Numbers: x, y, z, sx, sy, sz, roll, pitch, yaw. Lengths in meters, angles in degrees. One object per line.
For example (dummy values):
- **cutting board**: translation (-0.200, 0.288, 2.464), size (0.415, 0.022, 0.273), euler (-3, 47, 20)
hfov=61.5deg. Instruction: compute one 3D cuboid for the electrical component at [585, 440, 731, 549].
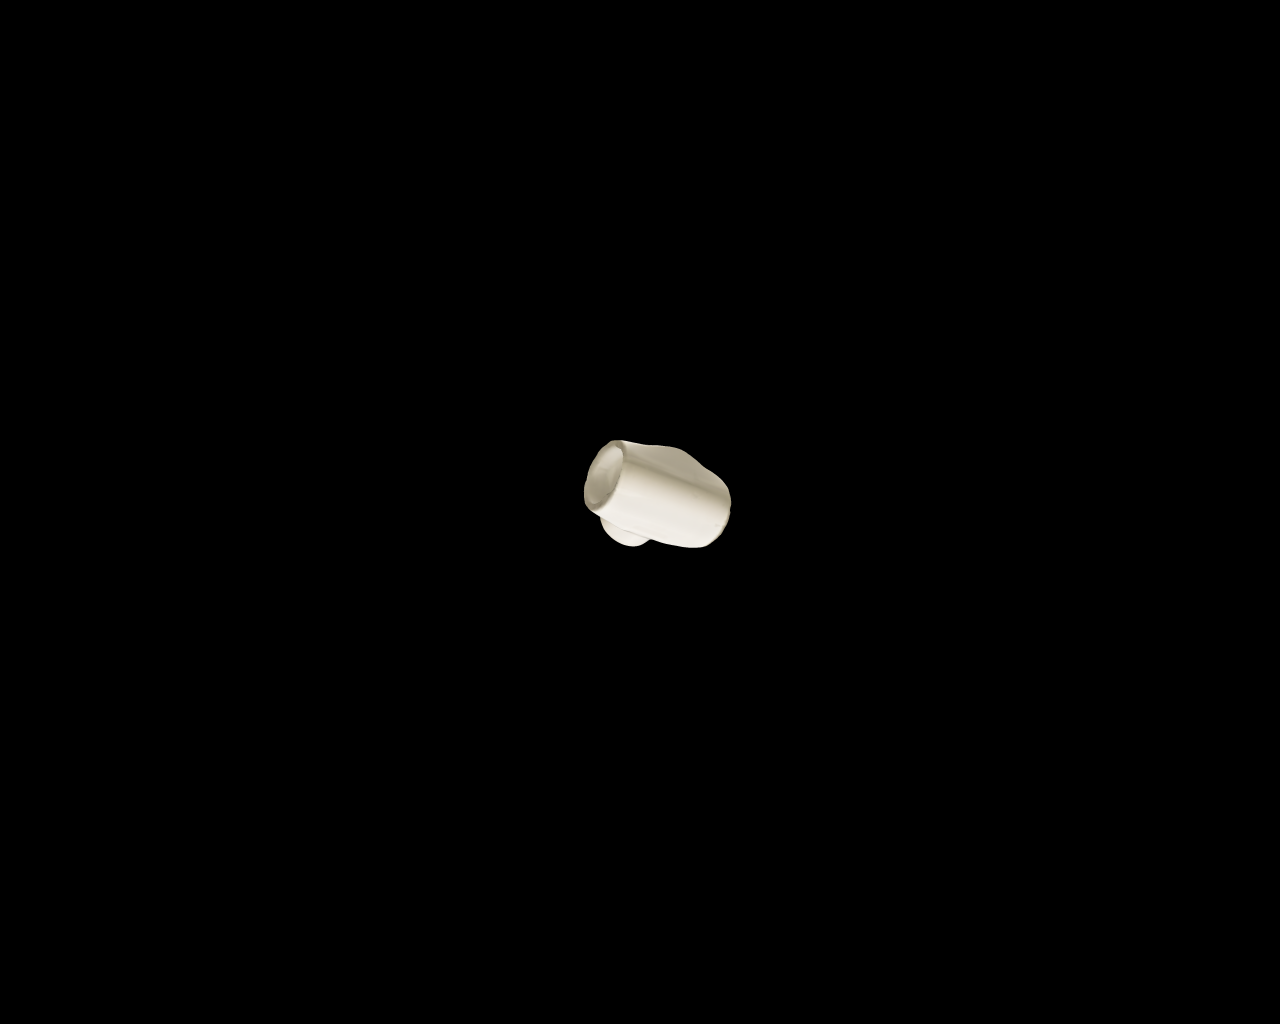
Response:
- **electrical component**: translation (0.001, -0.003, 0.650), size (0.077, 0.043, 0.079), euler (19, -36, -29)
